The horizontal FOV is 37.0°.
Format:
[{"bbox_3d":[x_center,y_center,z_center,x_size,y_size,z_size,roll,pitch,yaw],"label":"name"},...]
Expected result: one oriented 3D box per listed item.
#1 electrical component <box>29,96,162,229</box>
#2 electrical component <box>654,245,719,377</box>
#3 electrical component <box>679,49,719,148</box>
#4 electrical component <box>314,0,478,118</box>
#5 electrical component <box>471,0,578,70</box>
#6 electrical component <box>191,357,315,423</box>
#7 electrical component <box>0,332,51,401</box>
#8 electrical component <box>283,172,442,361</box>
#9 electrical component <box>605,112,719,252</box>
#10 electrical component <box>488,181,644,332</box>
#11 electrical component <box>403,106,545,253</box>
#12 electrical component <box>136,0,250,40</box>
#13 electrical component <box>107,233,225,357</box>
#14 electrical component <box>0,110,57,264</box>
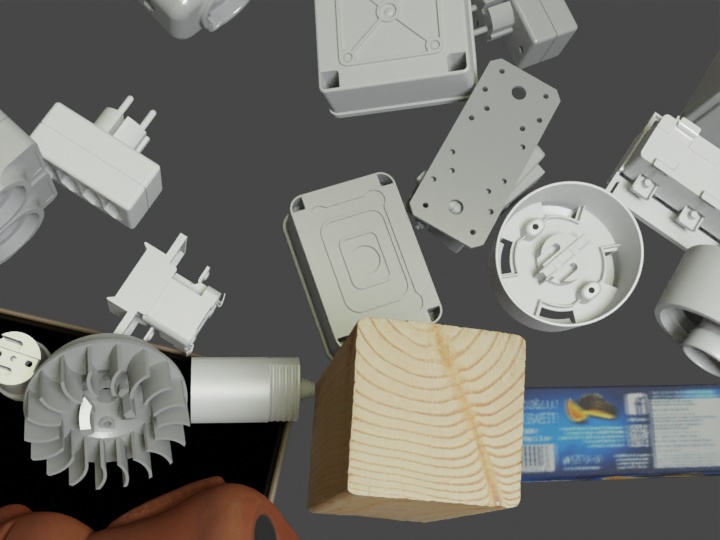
[{"bbox_3d":[-0.170,-0.085,0.737,0.083,0.047,0.075,32,73,1],"label":"electrical component"},{"bbox_3d":[0.254,0.040,0.738,0.108,0.108,0.060,37,79,3],"label":"electrical component"},{"bbox_3d":[0.299,-0.145,0.790,0.056,0.108,0.108,34,73,-1],"label":"electrical component"},{"bbox_3d":[0.025,-0.172,0.768,0.109,0.056,0.108,-6,76,11],"label":"electrical component"},{"bbox_3d":[0.107,-0.194,0.807,0.076,0.047,0.083,-22,79,-13],"label":"electrical component"},{"bbox_3d":[-0.071,0.079,0.710,0.081,0.043,0.043,0,75,-8],"label":"electrical component"},{"bbox_3d":[-0.219,0.061,0.692,0.040,0.046,0.040,2,74,-7],"label":"electrical component"},{"bbox_3d":[0.000,0.000,0.734,0.078,0.057,0.113,-17,78,-12],"label":"electrical component"},{"bbox_3d":[0.251,-0.056,0.783,0.121,0.063,0.078,35,73,1],"label":"electrical component"},{"bbox_3d":[0.140,-0.006,0.753,0.099,0.064,0.099,2,75,-8],"label":"electrical component"},{"bbox_3d":[0.078,-0.056,0.758,0.061,0.061,0.096,42,74,4],"label":"electrical component"},{"bbox_3d":[-0.112,-0.215,0.777,0.095,0.053,0.059,-43,85,-16],"label":"electrical component"},{"bbox_3d":[-0.129,0.021,0.718,0.064,0.042,0.081,32,74,-1],"label":"electrical component"},{"bbox_3d":[-0.279,-0.014,0.672,0.060,0.105,0.186,42,74,4],"label":"electrical component"}]
